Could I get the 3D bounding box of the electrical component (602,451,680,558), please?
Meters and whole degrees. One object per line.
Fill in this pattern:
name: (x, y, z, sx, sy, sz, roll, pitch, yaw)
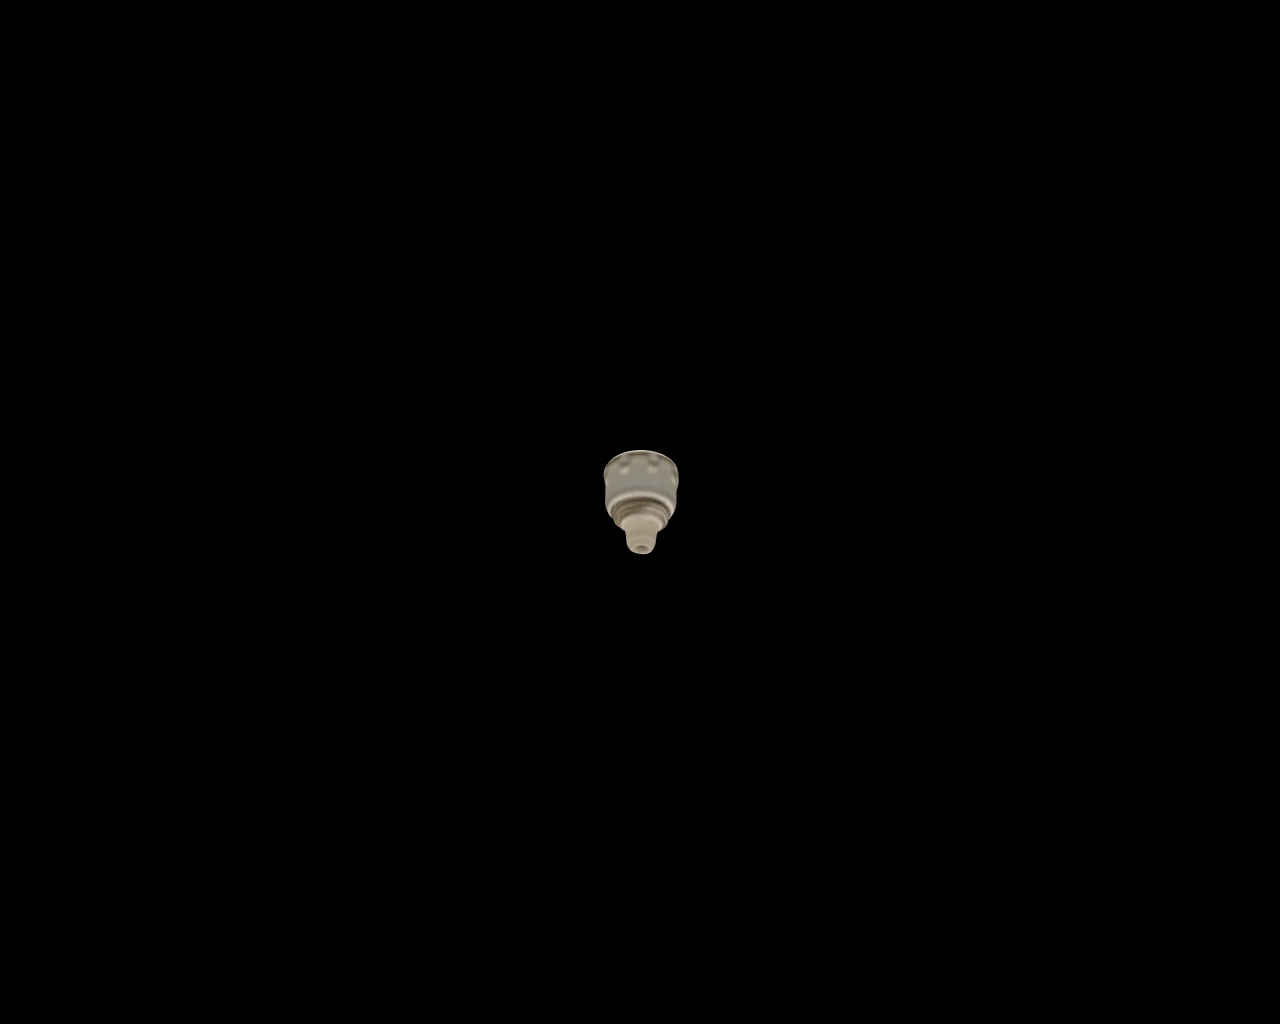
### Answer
electrical component: (0.001, -0.003, 0.650, 0.048, 0.062, 0.048, 0, -33, 0)
